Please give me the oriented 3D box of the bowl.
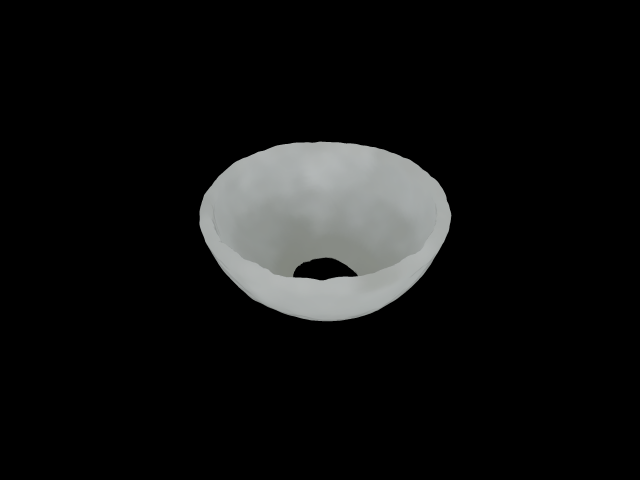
[{"bbox_3d":[0.004,0.001,0.400,0.167,0.075,0.167,0,39,0],"label":"bowl"}]
